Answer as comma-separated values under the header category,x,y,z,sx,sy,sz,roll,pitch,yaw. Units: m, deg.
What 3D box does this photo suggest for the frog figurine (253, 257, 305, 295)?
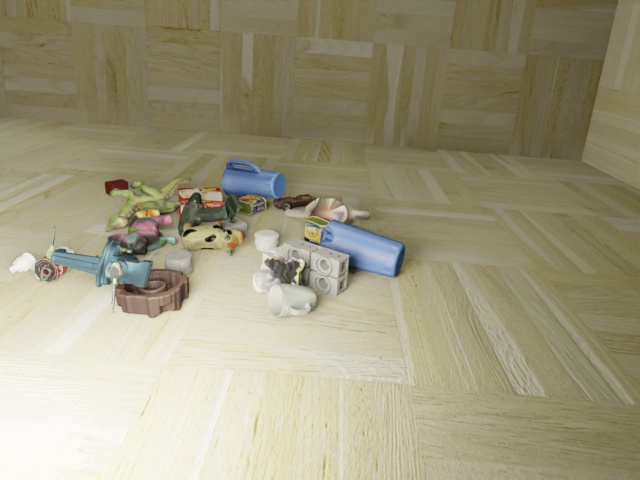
category,x,y,z,sx,sy,sz,roll,pitch,yaw
frog figurine,-0.120,0.104,1.388,0.138,0.123,0.157,-19,-7,-31

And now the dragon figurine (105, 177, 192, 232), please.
category,x,y,z,sx,sy,sz,roll,pitch,yaw
dragon figurine,-0.583,-0.133,1.838,0.415,0.119,0.245,-29,40,-36

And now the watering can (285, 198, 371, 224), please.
category,x,y,z,sx,sy,sz,roll,pitch,yaw
watering can,0.006,-0.094,1.866,0.347,0.104,0.224,3,-2,17
